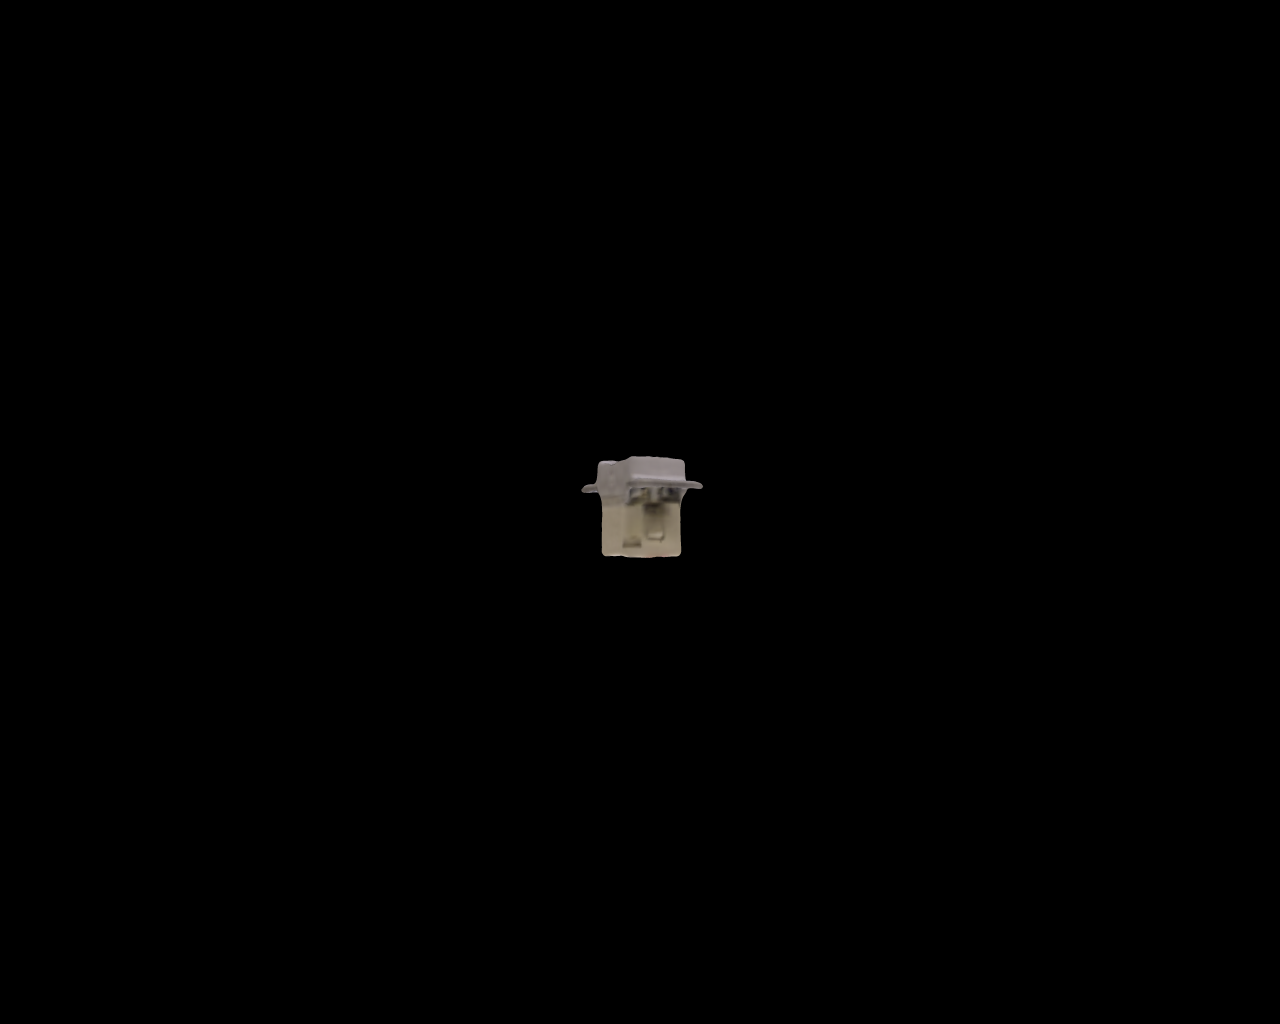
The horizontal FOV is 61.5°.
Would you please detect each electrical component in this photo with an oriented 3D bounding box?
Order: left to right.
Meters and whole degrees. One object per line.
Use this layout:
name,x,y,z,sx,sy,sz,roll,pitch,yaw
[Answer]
electrical component,0.001,-0.003,0.650,0.042,0.063,0.081,1,-3,-28
